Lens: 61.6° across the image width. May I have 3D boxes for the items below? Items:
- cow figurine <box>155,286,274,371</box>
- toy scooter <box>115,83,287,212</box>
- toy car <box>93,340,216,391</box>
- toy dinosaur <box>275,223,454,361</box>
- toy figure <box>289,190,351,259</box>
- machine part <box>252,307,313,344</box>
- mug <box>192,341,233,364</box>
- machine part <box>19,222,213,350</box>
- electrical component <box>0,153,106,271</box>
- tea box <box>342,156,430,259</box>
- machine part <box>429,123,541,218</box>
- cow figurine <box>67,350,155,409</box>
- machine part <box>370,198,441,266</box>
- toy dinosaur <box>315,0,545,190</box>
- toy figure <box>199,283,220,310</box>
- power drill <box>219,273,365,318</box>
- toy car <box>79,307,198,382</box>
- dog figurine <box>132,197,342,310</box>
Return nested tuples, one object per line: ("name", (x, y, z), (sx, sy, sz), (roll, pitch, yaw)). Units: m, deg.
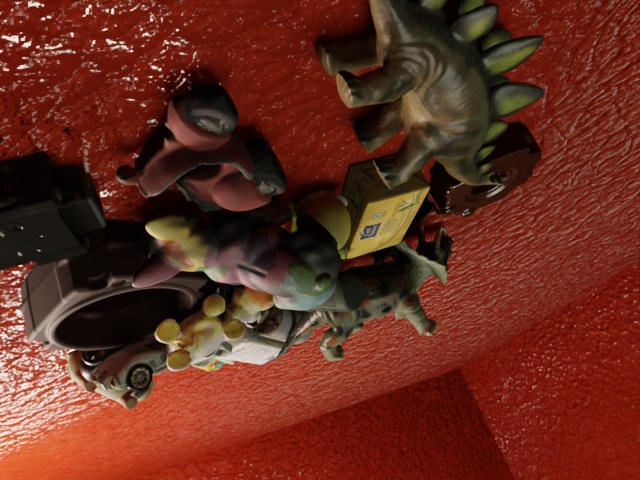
("cow figurine", (-0.136, 0.113, 0.735), (0.167, 0.068, 0.098), (-29, 172, -15))
("toy scooter", (-0.120, -0.073, 0.543), (0.135, 0.075, 0.183), (-27, 153, 8))
("toy car", (-0.235, 0.167, 0.796), (0.074, 0.056, 0.202), (-5, -169, 43))
("toy dinosaur", (0.081, 0.103, 0.992), (0.405, 0.131, 0.192), (-20, 115, -1))
("toy figure", (0.002, -0.003, 0.781), (0.082, 0.089, 0.180), (-21, 157, -19))
("machine part", (-0.075, 0.163, 1.082), (0.079, 0.079, 0.243), (-28, 156, 12))
("mug", (-0.202, 0.176, 0.939), (0.109, 0.081, 0.107), (36, 145, -20))
("machine part", (-0.261, 0.068, 0.703), (0.201, 0.087, 0.201), (-37, 151, 30))
("electrical component", (-0.285, -0.023, 0.523), (0.134, 0.058, 0.114), (-17, 158, -12))
("tea box", (0.084, -0.046, 0.790), (0.098, 0.068, 0.169), (-17, 157, -14))
("machine part", (0.256, -0.104, 0.839), (0.179, 0.056, 0.179), (-20, 155, -10))
("cow figurine", (-0.365, 0.239, 0.951), (0.085, 0.127, 0.194), (-59, 145, -17))
("machine part", (0.136, -0.019, 0.901), (0.139, 0.084, 0.039), (-38, 119, 13))
("toy dinosaur", (0.135, -0.142, 0.580), (0.199, 0.105, 0.470), (-27, 154, 10))
("toy figure", (-0.159, 0.106, 0.908), (0.058, 0.064, 0.154), (10, 167, 31))
("power drill", (-0.059, 0.091, 0.877), (0.207, 0.086, 0.232), (11, 169, -42))
("toy car", (-0.281, 0.146, 0.843), (0.202, 0.053, 0.089), (-38, 152, -24))
("dog figurine", (-0.104, 0.019, 0.633), (0.219, 0.192, 0.108), (-7, 126, -47))
